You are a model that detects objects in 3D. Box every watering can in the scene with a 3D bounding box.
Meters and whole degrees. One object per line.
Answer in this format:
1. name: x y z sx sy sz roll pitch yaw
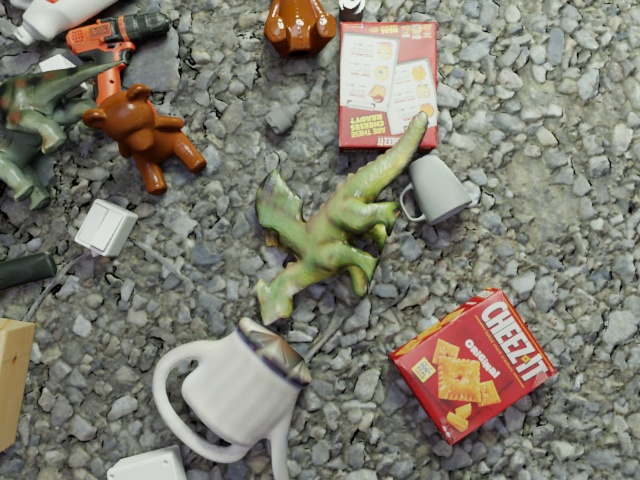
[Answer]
1. watering can: -0.101 0.276 0.839 0.346 0.104 0.225 43 88 -10

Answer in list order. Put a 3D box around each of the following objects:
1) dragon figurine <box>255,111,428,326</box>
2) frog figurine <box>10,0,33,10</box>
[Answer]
1. dragon figurine: 0.003 -0.043 0.845 0.243 0.122 0.409 20 95 10
2. frog figurine: -0.495 -0.488 0.906 0.137 0.125 0.156 -1 123 -7
